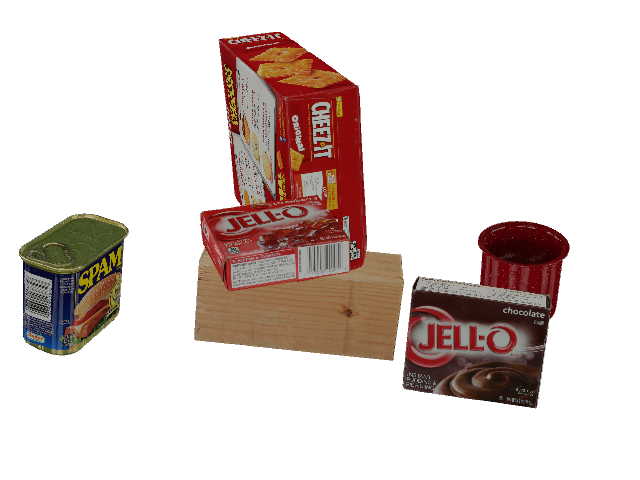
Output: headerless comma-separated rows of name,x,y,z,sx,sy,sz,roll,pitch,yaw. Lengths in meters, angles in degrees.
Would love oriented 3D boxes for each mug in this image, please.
mug,0.207,0.031,1.126,0.093,0.081,0.117,-5,30,-7

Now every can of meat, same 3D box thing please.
can of meat,-0.207,0.036,0.896,0.057,0.084,0.102,16,27,15

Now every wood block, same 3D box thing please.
wood block,-0.022,0.059,1.117,0.206,0.091,0.090,6,19,0

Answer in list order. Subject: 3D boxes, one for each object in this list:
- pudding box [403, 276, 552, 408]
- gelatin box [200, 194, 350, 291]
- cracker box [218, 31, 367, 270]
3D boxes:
pudding box,0.127,0.082,0.873,0.113,0.090,0.039,6,21,8
gelatin box,-0.032,0.000,0.735,0.089,0.030,0.073,-8,28,-15
cracker box,-0.027,-0.083,0.953,0.072,0.164,0.214,-11,25,-15
